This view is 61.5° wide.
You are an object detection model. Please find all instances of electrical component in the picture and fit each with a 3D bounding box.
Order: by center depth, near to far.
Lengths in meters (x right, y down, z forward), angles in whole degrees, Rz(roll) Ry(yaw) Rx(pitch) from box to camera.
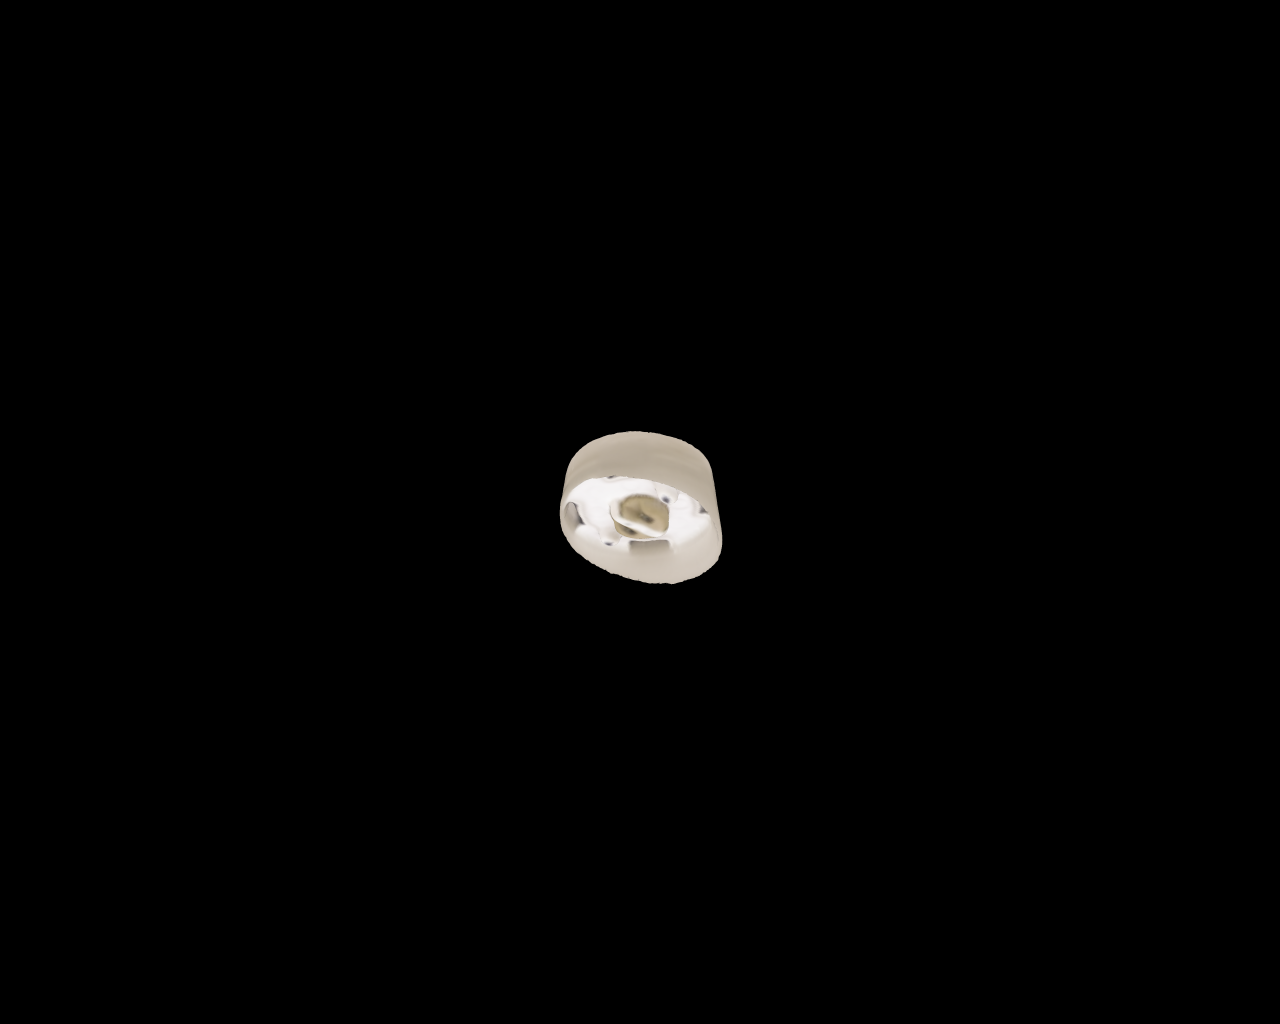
[{"bbox_3d":[0.001,-0.003,0.650,0.099,0.064,0.099,0,-33,0],"label":"electrical component"}]
